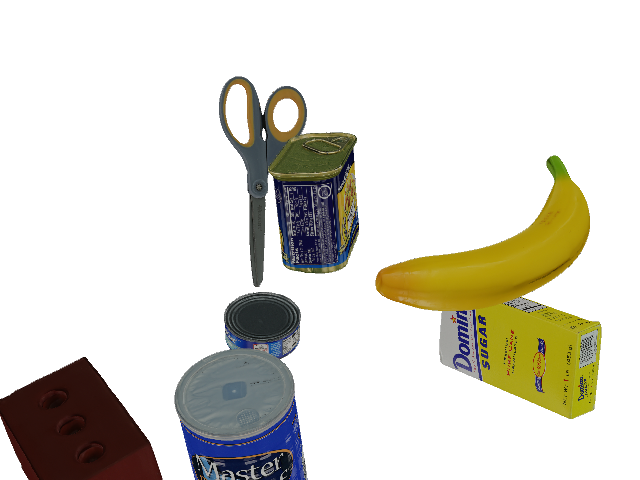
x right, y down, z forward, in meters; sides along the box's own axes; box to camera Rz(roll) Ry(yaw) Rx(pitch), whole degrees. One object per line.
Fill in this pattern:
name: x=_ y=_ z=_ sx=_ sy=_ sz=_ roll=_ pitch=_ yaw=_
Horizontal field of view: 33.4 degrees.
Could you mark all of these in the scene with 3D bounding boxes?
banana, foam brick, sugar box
banana: x=0.122 y=0.007 z=0.699 sx=0.070 sy=0.037 sz=0.197 roll=36 pitch=47 yaw=28
foam brick: x=-0.118 y=0.108 z=0.531 sx=0.052 sy=0.051 sz=0.078 roll=-27 pitch=42 yaw=-24
sugar box: x=0.198 y=0.106 z=1.082 sx=0.048 sy=0.093 sz=0.177 roll=-12 pitch=20 yaw=-41

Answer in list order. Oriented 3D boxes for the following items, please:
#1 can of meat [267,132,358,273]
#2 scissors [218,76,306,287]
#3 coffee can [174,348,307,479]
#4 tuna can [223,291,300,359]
can of meat: x=-0.002 y=-0.031 z=0.847 sx=0.057 sy=0.084 sz=0.102 roll=0 pitch=23 yaw=12
scissors: x=-0.045 y=-0.064 z=1.040 sx=0.096 sy=0.202 sz=0.016 roll=-16 pitch=6 yaw=-18
coffee can: x=-0.067 y=0.181 z=0.945 sx=0.103 sy=0.140 sz=0.103 roll=-4 pitch=38 yaw=3
tuna can: x=-0.065 y=0.097 z=1.194 sx=0.086 sy=0.034 sz=0.086 roll=1 pitch=36 yaw=-1
